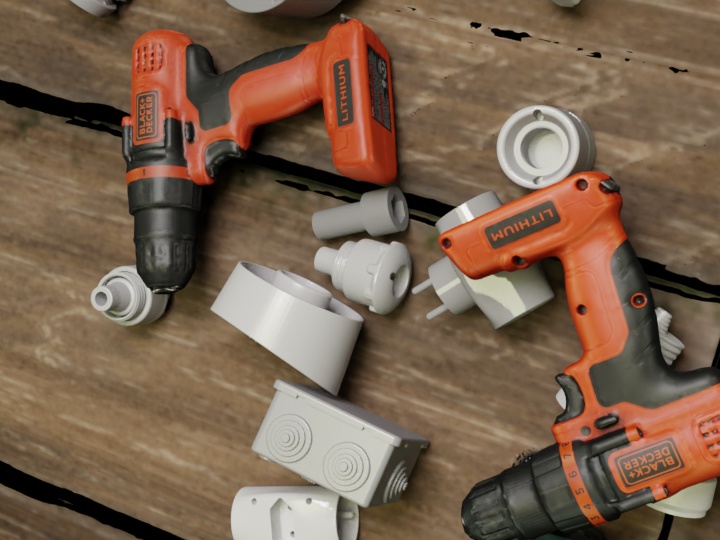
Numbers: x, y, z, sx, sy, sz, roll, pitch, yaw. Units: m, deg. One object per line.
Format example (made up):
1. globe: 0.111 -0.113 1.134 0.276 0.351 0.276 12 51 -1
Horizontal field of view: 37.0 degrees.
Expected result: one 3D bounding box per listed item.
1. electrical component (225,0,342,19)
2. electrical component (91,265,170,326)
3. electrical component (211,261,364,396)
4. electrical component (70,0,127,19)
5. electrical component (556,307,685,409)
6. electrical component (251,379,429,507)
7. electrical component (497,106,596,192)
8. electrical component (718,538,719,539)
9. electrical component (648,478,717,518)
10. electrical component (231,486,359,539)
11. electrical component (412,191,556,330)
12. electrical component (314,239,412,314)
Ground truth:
1. electrical component: -0.042 -0.216 0.700 0.108 0.060 0.108 0 90 41
2. electrical component: -0.165 0.018 0.761 0.043 0.062 0.043 1 92 20
3. electrical component: -0.048 0.037 0.701 0.099 0.099 0.064 27 95 17
4. electrical component: -0.186 -0.217 0.762 0.078 0.058 0.057 44 103 13
5. electrical component: 0.160 0.057 0.650 0.043 0.043 0.081 38 105 15
6. electrical component: -0.012 0.112 0.689 0.100 0.100 0.048 23 87 18
7. electrical component: 0.113 -0.074 0.660 0.055 0.047 0.055 1 93 21
8. electrical component: 0.260 0.153 0.614 0.100 0.048 0.099 31 102 17
9. electrical component: 0.191 0.114 0.640 0.045 0.045 0.055 13 97 20
10. electrical component: -0.042 0.187 0.732 0.077 0.043 0.079 -5 90 20
11. electrical component: 0.070 0.003 0.681 0.079 0.044 0.077 -32 81 19
12. electrical component: 0.000 0.000 0.709 0.062 0.048 0.048 16 98 27
